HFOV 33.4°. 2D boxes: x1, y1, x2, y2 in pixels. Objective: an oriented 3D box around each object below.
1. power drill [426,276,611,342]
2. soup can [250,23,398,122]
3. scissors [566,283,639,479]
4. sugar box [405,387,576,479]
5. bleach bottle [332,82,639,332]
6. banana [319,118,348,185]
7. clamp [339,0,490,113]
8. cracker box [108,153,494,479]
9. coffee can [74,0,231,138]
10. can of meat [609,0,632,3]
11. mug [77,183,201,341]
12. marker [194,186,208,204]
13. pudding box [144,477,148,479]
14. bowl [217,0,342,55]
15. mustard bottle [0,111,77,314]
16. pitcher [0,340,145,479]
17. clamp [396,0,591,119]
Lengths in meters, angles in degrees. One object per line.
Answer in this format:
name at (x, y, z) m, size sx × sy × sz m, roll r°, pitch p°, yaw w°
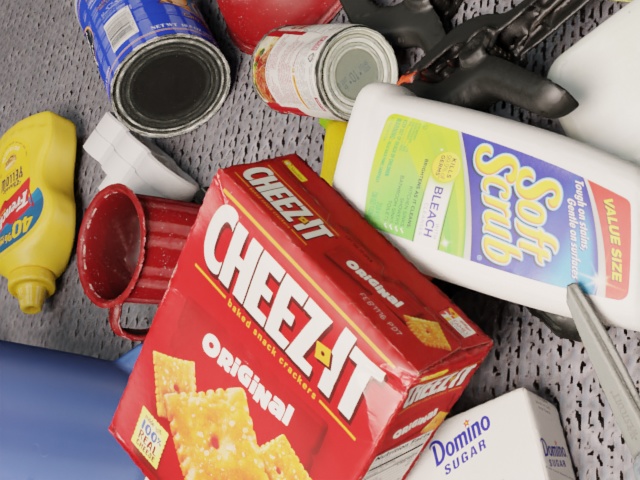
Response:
power drill at (0.066, 0.043, 0.656) m, size 0.188 × 0.057 × 0.185 m, roll -47°, pitch 48°, yaw 11°
soup can at (0.002, -0.121, 0.770) m, size 0.102 × 0.068 × 0.068 m, roll 18°, pitch 82°, yaw 59°
scissors at (0.151, 0.127, 0.511) m, size 0.096 × 0.016 × 0.202 m, roll -47°, pitch 69°, yaw 30°
sugar box at (0.099, 0.177, 0.565) m, size 0.093 × 0.048 × 0.176 m, roll -29°, pitch 49°, yaw 29°
bleach bottle at (0.126, -0.013, 0.557) m, size 0.251 × 0.068 × 0.102 m, roll 16°, pitch 92°, yaw 34°
banana at (0.003, -0.006, 0.753) m, size 0.070 × 0.037 × 0.197 m, roll -28°, pitch 43°, yaw 66°
clamp at (0.090, -0.179, 0.758) m, size 0.210 × 0.036 × 0.164 m, roll 37°, pitch 94°, yaw 42°
cracker box at (-0.024, 0.086, 0.604) m, size 0.164 × 0.071 × 0.214 m, roll 45°, pitch 127°, yaw 26°
coffee can at (-0.146, -0.170, 0.917) m, size 0.103 × 0.102 × 0.140 m, roll -43°, pitch 47°, yaw 17°
can of meat at (0.177, -0.197, 0.656) m, size 0.102 × 0.057 × 0.084 m, roll 8°, pitch 75°, yaw 12°
mug at (-0.128, 0.020, 0.813) m, size 0.093 × 0.081 × 0.117 m, roll 11°, pitch 93°, yaw 48°
marker at (-0.063, -0.011, 0.822) m, size 0.020 × 0.020 × 0.121 m, roll -56°, pitch 45°, yaw 4°
pudding box at (-0.076, 0.166, 0.731) m, size 0.090 × 0.039 × 0.113 m, roll 19°, pitch 85°, yaw 44°
bowl at (-0.037, -0.236, 0.888) m, size 0.162 × 0.055 × 0.162 m, roll -20°, pitch 57°, yaw 34°
mustard bottle at (-0.262, -0.019, 0.976) m, size 0.096 × 0.058 × 0.191 m, roll -30°, pitch 52°, yaw 30°
pitcher at (-0.222, 0.139, 0.729) m, size 0.145 × 0.242 × 0.149 m, roll -27°, pitch 60°, yaw 27°
clamp at (0.112, -0.118, 0.642) m, size 0.120 × 0.039 × 0.172 m, roll -56°, pitch 26°, yaw -17°
